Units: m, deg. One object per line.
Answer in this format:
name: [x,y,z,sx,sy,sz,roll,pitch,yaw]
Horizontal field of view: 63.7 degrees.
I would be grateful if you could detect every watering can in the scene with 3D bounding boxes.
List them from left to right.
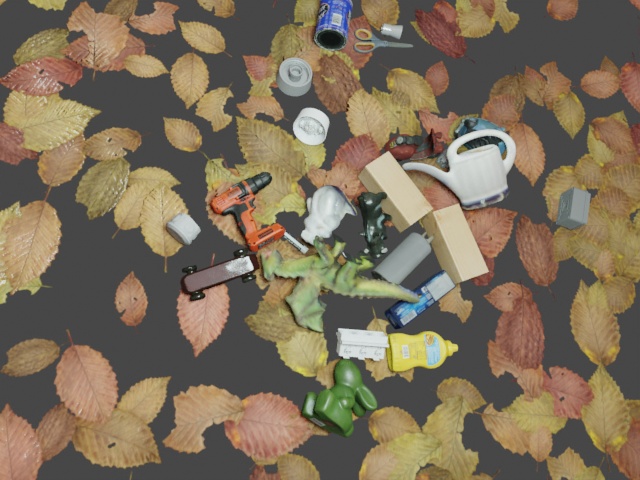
watering can: [0.420,-0.188,1.500,0.348,0.222,0.105,-20,12,-7]

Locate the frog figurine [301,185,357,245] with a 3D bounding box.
frog figurine: [0.004,-0.070,1.395,0.160,0.120,0.140,-35,50,-10]

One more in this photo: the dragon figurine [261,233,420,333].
dragon figurine: [0.029,0.129,1.331,0.410,0.241,0.123,34,12,-1]
